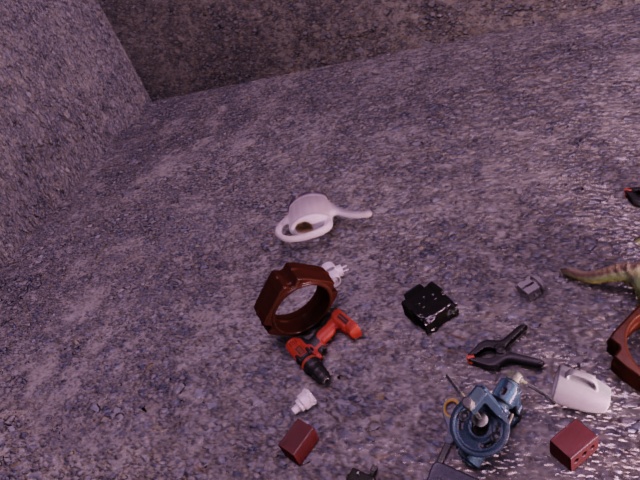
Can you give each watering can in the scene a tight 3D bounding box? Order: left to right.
[{"bbox_3d":[0.006,-0.092,1.819,0.347,0.102,0.230,-16,38,7],"label":"watering can"}]

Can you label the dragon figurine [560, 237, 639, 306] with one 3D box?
[{"bbox_3d":[0.768,0.064,1.184,0.412,0.237,0.124,14,54,34],"label":"dragon figurine"}]
